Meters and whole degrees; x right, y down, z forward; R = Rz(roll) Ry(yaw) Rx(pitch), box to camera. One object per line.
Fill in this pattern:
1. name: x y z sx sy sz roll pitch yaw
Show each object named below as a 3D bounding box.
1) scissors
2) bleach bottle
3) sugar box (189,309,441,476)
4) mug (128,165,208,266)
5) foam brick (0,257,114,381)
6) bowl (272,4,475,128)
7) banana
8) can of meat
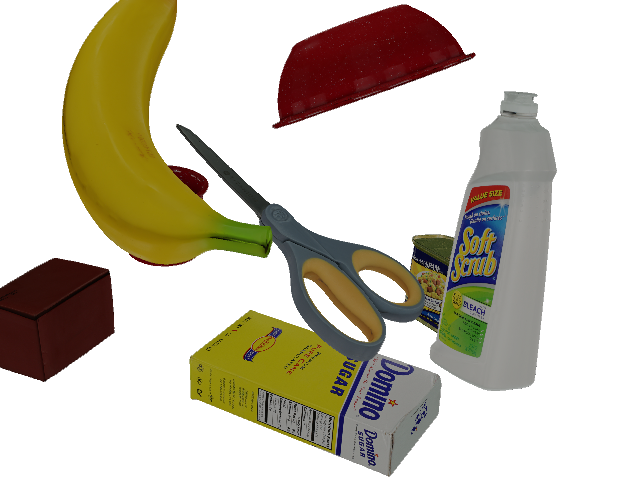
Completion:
1. scissors: -0.008 -0.008 0.663 0.096 0.202 0.016 -7 -41 -36
2. bleach bottle: 0.154 -0.003 0.925 0.068 0.251 0.103 -3 15 -28
3. sugar box: -0.004 0.113 0.825 0.176 0.048 0.093 14 29 25
4. mug: -0.171 -0.031 1.149 0.093 0.081 0.117 -5 29 -18
5. foam brick: -0.190 0.053 0.749 0.053 0.051 0.078 12 28 27
6. bowl: 0.031 -0.136 0.803 0.162 0.055 0.162 -20 7 2
7. banana: -0.079 -0.052 0.468 0.069 0.037 0.198 -6 46 -18
8. can of meat: 0.136 0.049 1.135 0.057 0.084 0.102 -3 21 -32
